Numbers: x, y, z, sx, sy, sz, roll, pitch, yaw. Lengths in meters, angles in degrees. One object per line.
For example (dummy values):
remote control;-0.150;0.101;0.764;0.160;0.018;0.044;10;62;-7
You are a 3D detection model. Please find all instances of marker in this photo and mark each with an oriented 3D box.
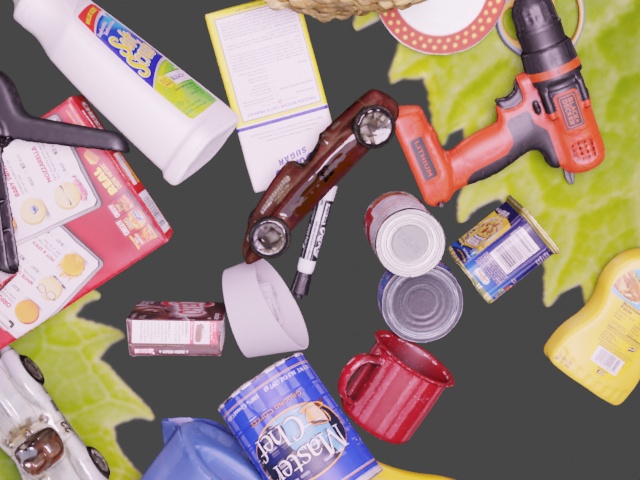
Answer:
marker;-0.007;0.001;1.072;0.020;0.020;0.121;14;100;-5

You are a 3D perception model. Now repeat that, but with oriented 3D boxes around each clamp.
clamp;-0.298;-0.083;0.965;0.210;0.036;0.164;38;93;5

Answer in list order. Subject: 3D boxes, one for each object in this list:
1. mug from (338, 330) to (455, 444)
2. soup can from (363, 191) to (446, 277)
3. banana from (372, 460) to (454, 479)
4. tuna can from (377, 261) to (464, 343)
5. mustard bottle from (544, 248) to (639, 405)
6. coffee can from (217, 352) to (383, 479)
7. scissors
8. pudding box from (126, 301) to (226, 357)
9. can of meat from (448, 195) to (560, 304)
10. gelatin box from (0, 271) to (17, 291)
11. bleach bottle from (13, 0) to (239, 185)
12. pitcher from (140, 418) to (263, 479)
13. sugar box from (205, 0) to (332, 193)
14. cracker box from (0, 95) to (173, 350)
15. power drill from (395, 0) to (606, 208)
mug;0.066;0.146;1.063;0.117;0.093;0.081;21;107;-40
soup can;0.081;-0.007;1.032;0.068;0.102;0.068;-1;102;-3
banana;0.058;0.234;1.112;0.197;0.037;0.070;35;98;-9
tuna can;0.102;0.060;1.081;0.086;0.034;0.086;0;101;-2
mustard bottle;0.319;0.067;1.080;0.096;0.058;0.192;34;98;-9
coffee can;-0.020;0.195;1.041;0.103;0.102;0.140;-36;77;4
scissors;0.215;-0.157;1.053;0.096;0.016;0.202;4;101;-2
pudding box;-0.137;0.084;1.035;0.090;0.113;0.039;0;97;-3
can of meat;0.176;0.009;1.041;0.084;0.102;0.057;-39;101;7
gelatin box;-0.324;0.057;0.969;0.089;0.073;0.030;-41;97;7
bleach bottle;-0.196;-0.162;0.981;0.251;0.102;0.068;40;119;0
pitcher;-0.148;0.314;1.071;0.144;0.149;0.243;32;103;-32
sugar box;-0.043;-0.143;1.030;0.093;0.048;0.176;-15;105;-1
cracker box;-0.274;-0.015;1.031;0.214;0.072;0.164;-33;99;5
power drill;0.164;-0.126;1.024;0.188;0.057;0.184;-21;104;8
